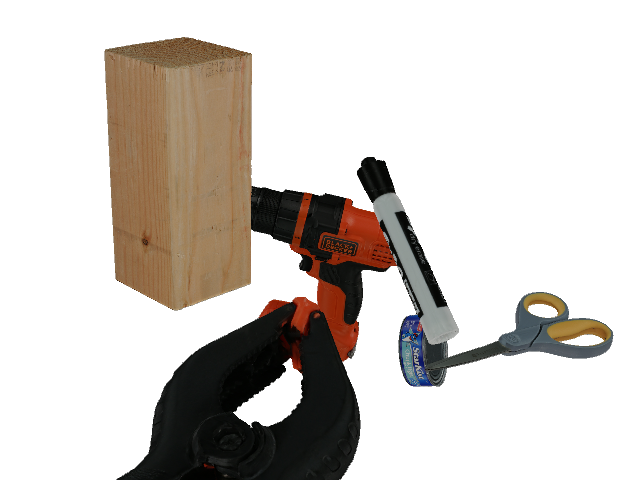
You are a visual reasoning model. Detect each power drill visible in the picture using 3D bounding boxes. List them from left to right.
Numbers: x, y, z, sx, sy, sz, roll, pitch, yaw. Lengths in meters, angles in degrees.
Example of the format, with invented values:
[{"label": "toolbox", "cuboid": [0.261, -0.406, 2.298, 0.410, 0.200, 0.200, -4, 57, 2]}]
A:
[{"label": "power drill", "cuboid": [-0.016, 0.032, 1.054, 0.184, 0.188, 0.057, 15, 44, 1]}]

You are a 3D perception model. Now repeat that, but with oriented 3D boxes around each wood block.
[{"label": "wood block", "cuboid": [-0.119, -0.059, 0.908, 0.091, 0.206, 0.090, 22, 30, 40]}]

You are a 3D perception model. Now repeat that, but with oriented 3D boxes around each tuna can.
[{"label": "tuna can", "cuboid": [0.121, 0.129, 1.250, 0.034, 0.086, 0.086, -5, -2, 24]}]

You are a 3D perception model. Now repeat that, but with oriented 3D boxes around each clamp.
[{"label": "clamp", "cuboid": [-0.025, 0.091, 0.387, 0.120, 0.039, 0.171, 24, 49, 17]}]

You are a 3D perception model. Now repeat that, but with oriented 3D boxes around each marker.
[{"label": "marker", "cuboid": [0.049, 0.003, 0.627, 0.020, 0.121, 0.020, -19, -22, -8]}]

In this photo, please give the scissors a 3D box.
[{"label": "scissors", "cuboid": [0.162, 0.078, 0.929, 0.201, 0.016, 0.096, -1, 32, -23]}]
